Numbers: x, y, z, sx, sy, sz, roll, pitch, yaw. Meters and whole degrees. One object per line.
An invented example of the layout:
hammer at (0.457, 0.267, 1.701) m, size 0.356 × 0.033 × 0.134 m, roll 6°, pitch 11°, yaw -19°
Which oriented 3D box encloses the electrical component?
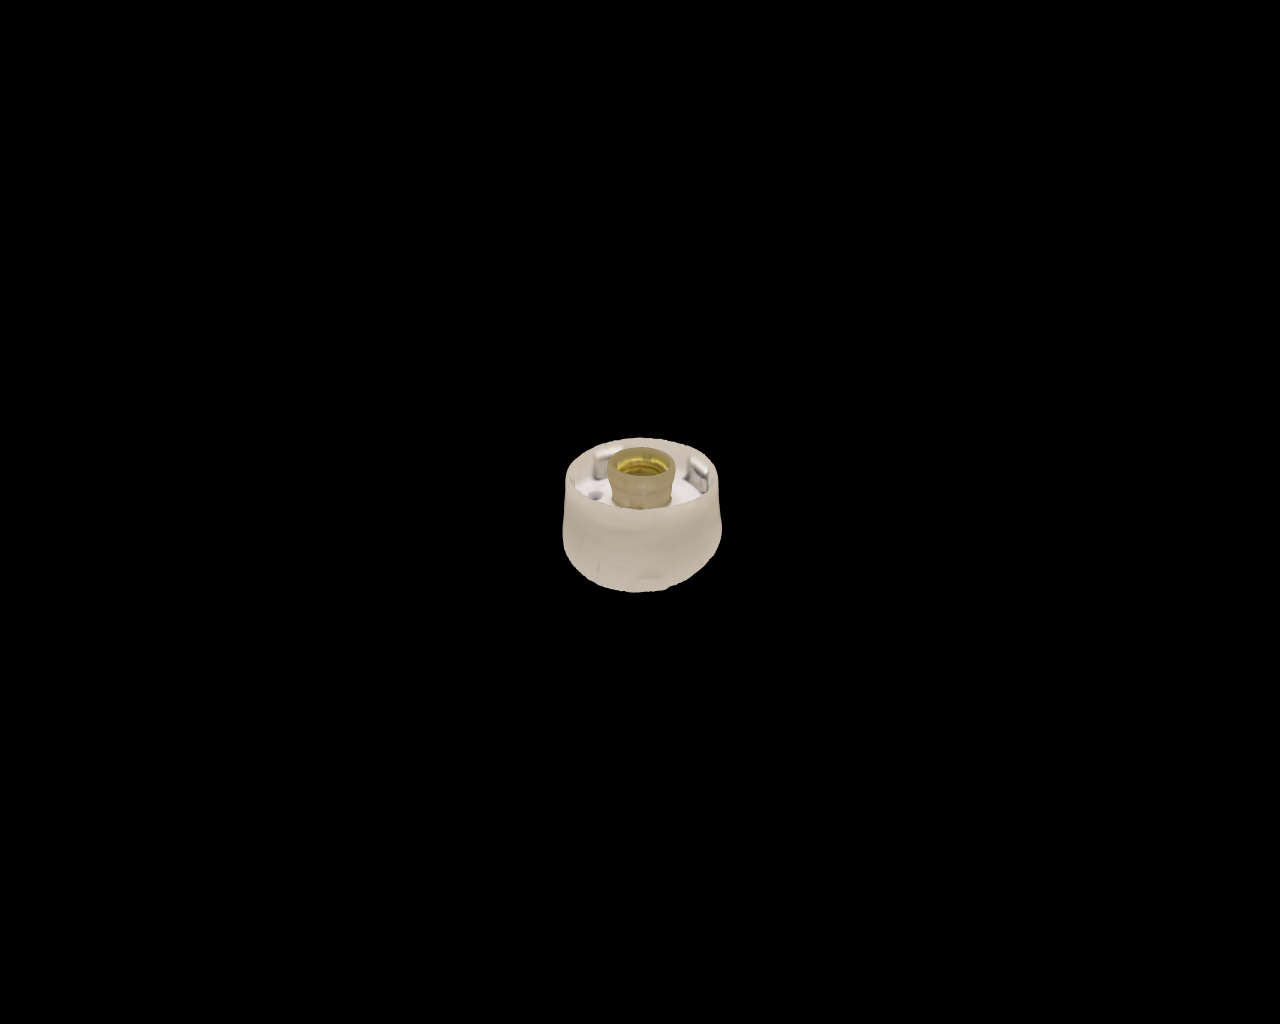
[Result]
electrical component at (0.001, -0.003, 0.650) m, size 0.099 × 0.064 × 0.099 m, roll 0°, pitch 31°, yaw 0°
